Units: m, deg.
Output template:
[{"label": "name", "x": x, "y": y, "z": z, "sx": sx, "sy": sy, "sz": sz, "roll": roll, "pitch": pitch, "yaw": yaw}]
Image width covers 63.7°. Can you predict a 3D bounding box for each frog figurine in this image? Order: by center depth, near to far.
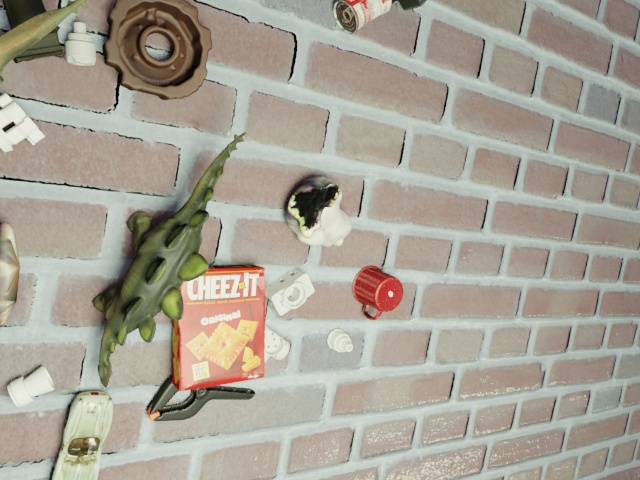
[{"label": "frog figurine", "x": 0.003, "y": -0.053, "z": 1.057, "sx": 0.158, "sy": 0.123, "sz": 0.138, "roll": 34, "pitch": 70, "yaw": -68}]

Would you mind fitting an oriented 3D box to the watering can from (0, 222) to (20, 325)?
[{"label": "watering can", "x": -0.555, "y": 0.091, "z": 0.724, "sx": 0.224, "sy": 0.105, "sz": 0.345, "roll": 3, "pitch": 101, "yaw": -33}]
